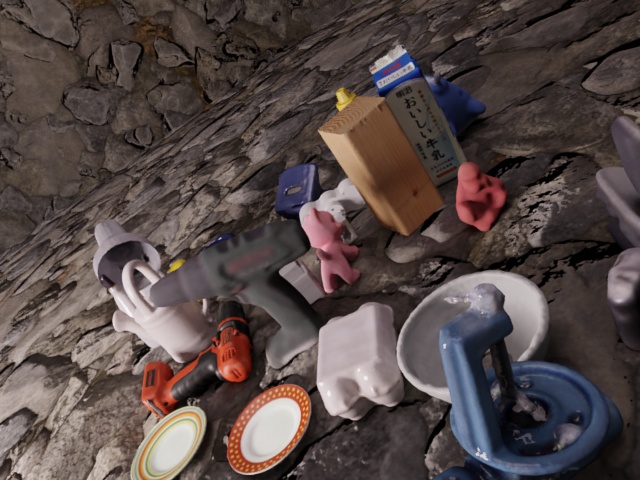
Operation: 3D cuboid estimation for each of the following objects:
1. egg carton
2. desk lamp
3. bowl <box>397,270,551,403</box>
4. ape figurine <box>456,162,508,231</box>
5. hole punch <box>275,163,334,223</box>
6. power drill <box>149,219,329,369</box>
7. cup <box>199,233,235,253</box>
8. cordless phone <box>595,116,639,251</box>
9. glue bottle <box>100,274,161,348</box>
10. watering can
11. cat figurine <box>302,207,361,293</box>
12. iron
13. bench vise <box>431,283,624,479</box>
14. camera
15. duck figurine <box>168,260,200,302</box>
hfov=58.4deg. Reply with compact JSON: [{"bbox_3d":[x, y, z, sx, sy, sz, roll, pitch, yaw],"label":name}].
[{"bbox_3d":[0.050,0.146,0.709,0.107,0.069,0.150,-27,29,17],"label":"egg carton"},{"bbox_3d":[-0.376,0.057,1.180,0.118,0.214,0.202,-41,28,-9],"label":"desk lamp"},{"bbox_3d":[0.172,0.115,0.613,0.167,0.075,0.167,-27,29,17],"label":"bowl"},{"bbox_3d":[0.225,-0.070,0.824,0.077,0.092,0.076,-29,28,14],"label":"ape figurine"},{"bbox_3d":[-0.039,-0.093,1.162,0.108,0.091,0.101,-13,35,38],"label":"hole punch"},{"bbox_3d":[-0.093,0.082,0.822,0.229,0.209,0.075,-35,27,1],"label":"power drill"},{"bbox_3d":[-0.162,0.043,1.086,0.117,0.095,0.091,-23,30,24],"label":"cup"},{"bbox_3d":[0.333,-0.065,0.589,0.094,0.185,0.147,-29,28,14],"label":"cordless phone"},{"bbox_3d":[-0.355,0.126,1.091,0.037,0.173,0.078,-29,28,14],"label":"glue bottle"},{"bbox_3d":[-0.278,0.119,0.991,0.173,0.194,0.100,-37,27,-2],"label":"watering can"},{"bbox_3d":[0.009,0.003,0.928,0.067,0.118,0.127,-28,29,16],"label":"cat figurine"},{"bbox_3d":[0.190,-0.264,1.113,0.119,0.142,0.257,-42,28,-12],"label":"iron"},{"bbox_3d":[0.135,0.152,0.438,0.121,0.220,0.208,5,48,52],"label":"bench vise"},{"bbox_3d":[0.313,0.070,0.492,0.142,0.101,0.137,4,47,51],"label":"camera"},{"bbox_3d":[-0.272,0.082,1.161,0.105,0.086,0.077,-46,29,-18],"label":"duck figurine"}]
